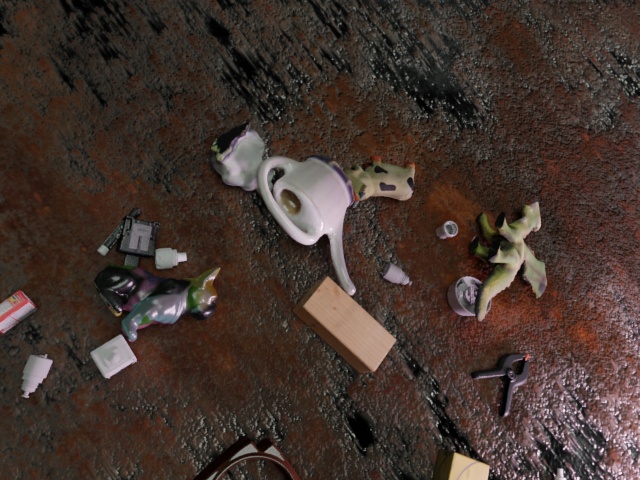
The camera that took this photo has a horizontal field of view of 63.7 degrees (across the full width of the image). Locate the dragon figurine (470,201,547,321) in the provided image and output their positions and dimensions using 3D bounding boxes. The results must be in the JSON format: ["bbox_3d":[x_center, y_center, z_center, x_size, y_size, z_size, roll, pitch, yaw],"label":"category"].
[{"bbox_3d":[0.504,0.062,1.320,0.241,0.120,0.418,29,61,-18],"label":"dragon figurine"}]

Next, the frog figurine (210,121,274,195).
[{"bbox_3d":[-0.169,-0.177,1.184,0.156,0.122,0.140,50,49,-40],"label":"frog figurine"}]

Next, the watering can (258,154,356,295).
[{"bbox_3d":[0.004,-0.059,1.167,0.346,0.102,0.228,51,47,-6],"label":"watering can"}]
